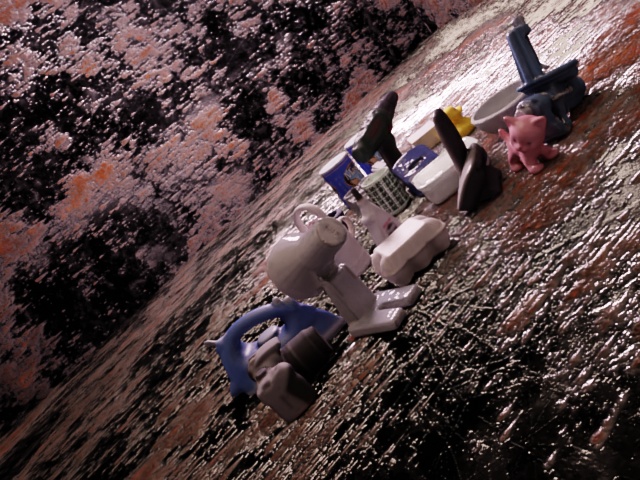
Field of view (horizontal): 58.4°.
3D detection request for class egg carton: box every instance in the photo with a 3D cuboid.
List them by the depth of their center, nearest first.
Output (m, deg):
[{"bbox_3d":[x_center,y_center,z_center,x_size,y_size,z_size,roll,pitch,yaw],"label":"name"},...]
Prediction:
[{"bbox_3d":[0.167,0.017,1.064,0.150,0.069,0.107,-42,15,-5],"label":"egg carton"}]

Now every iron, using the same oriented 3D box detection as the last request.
[{"bbox_3d":[-0.093,0.182,1.100,0.258,0.141,0.118,-38,15,11],"label":"iron"}]

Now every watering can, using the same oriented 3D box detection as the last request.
[{"bbox_3d":[0.013,0.004,1.244,0.100,0.194,0.173,-32,17,30],"label":"watering can"}]

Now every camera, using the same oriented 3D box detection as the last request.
[{"bbox_3d":[-0.049,0.212,0.981,0.137,0.101,0.143,-42,15,-2],"label":"camera"}]

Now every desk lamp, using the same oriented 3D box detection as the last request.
[{"bbox_3d":[0.030,0.060,0.998,0.202,0.214,0.118,-22,24,51],"label":"desk lamp"}]

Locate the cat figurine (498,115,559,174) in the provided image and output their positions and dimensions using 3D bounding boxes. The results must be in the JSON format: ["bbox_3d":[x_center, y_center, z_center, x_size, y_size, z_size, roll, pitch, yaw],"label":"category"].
[{"bbox_3d":[0.370,-0.185,1.042,0.067,0.118,0.127,-42,15,-4],"label":"cat figurine"}]

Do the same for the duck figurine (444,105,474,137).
[{"bbox_3d":[0.352,-0.309,1.510,0.105,0.086,0.077,-46,16,-19],"label":"duck figurine"}]

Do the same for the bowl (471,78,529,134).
[{"bbox_3d":[0.427,-0.289,1.284,0.167,0.075,0.167,-38,15,12],"label":"bowl"}]

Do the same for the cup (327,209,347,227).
[{"bbox_3d":[0.038,-0.015,1.433,0.092,0.095,0.117,-46,16,-18],"label":"cup"}]

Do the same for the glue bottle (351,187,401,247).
[{"bbox_3d":[0.116,-0.037,1.143,0.037,0.173,0.078,-26,21,45],"label":"glue bottle"}]

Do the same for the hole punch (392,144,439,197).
[{"bbox_3d":[0.242,-0.171,1.376,0.108,0.091,0.101,-41,15,0],"label":"hole punch"}]

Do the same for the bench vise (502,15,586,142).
[{"bbox_3d":[0.418,-0.313,1.088,0.121,0.220,0.208,-29,19,39],"label":"bench vise"}]

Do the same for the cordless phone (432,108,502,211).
[{"bbox_3d":[0.263,-0.159,1.103,0.094,0.185,0.147,-33,17,27],"label":"cordless phone"}]

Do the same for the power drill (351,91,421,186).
[{"bbox_3d":[0.190,-0.258,1.526,0.230,0.208,0.075,-49,17,-28],"label":"power drill"}]
